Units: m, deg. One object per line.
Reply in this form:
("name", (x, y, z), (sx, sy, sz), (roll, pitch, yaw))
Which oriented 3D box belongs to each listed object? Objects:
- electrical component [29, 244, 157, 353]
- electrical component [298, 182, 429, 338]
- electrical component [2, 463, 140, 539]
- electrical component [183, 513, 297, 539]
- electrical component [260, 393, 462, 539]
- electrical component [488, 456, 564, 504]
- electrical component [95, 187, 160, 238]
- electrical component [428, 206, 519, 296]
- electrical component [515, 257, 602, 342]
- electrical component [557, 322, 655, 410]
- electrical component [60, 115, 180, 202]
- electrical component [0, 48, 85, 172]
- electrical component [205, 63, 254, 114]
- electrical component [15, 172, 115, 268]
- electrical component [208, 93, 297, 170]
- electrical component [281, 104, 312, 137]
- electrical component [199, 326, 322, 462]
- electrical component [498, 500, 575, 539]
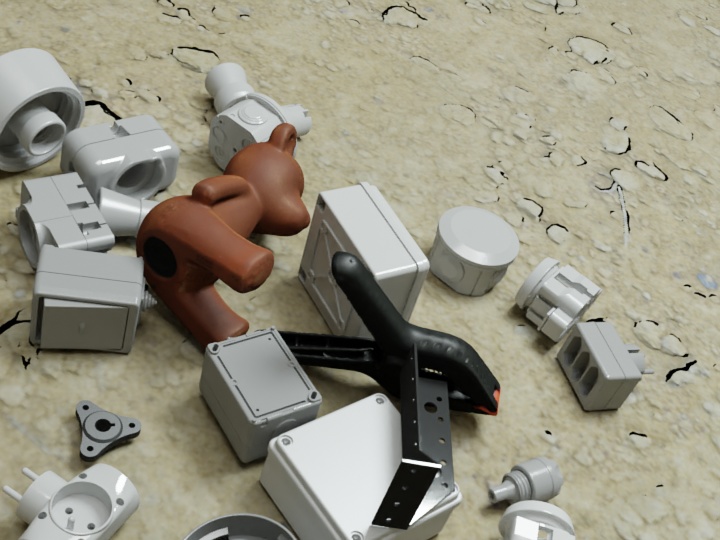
("electrical component", (-0.210, 0.027, 0.853), (0.096, 0.061, 0.061), (7, 44, -14))
("electrical component", (0.000, 0.000, 0.928), (0.056, 0.108, 0.108), (-13, 52, -28))
("electrical component", (-0.204, 0.162, 0.728), (0.079, 0.044, 0.077), (31, 43, 11))
("electrical component", (-0.080, 0.216, 0.724), (0.099, 0.064, 0.099), (1, 41, -1))
("electrical component", (0.000, 0.160, 0.800), (0.109, 0.056, 0.108), (-19, 55, -35))
("electrical component", (0.130, 0.171, 0.855), (0.061, 0.035, 0.035), (-12, 51, -28))
("electrical component", (-0.200, -0.046, 0.949), (0.065, 0.044, 0.044), (9, 43, -20))
("electrical component", (0.108, -0.019, 1.030), (0.080, 0.051, 0.080), (11, 43, -10))
("electrical component", (0.183, 0.025, 1.010), (0.057, 0.058, 0.078), (39, 46, 16))
("electrical component", (0.231, 0.086, 0.972), (0.077, 0.047, 0.065), (0, 46, -24))
("electrical component", (-0.217, -0.098, 0.986), (0.095, 0.053, 0.059), (-19, 55, -35))
("electrical component", (-0.297, -0.136, 0.959), (0.060, 0.108, 0.108), (45, 47, 16))
("electrical component", (-0.131, -0.180, 1.110), (0.045, 0.045, 0.055), (-6, 49, -26))
("electrical component", (-0.253, -0.034, 0.908), (0.056, 0.050, 0.089), (-14, 52, -32))
("electrical component", (-0.104, -0.126, 1.040), (0.080, 0.080, 0.051), (37, 50, 17))
("electrical component", (-0.078, -0.151, 1.106), (0.046, 0.040, 0.040), (-20, 55, -43))
("electrical component", (-0.082, 0.093, 0.834), (0.062, 0.061, 0.096), (-15, 52, -30))
("electrical component", (0.129, 0.209, 0.798), (0.078, 0.058, 0.057), (19, 45, -1))
